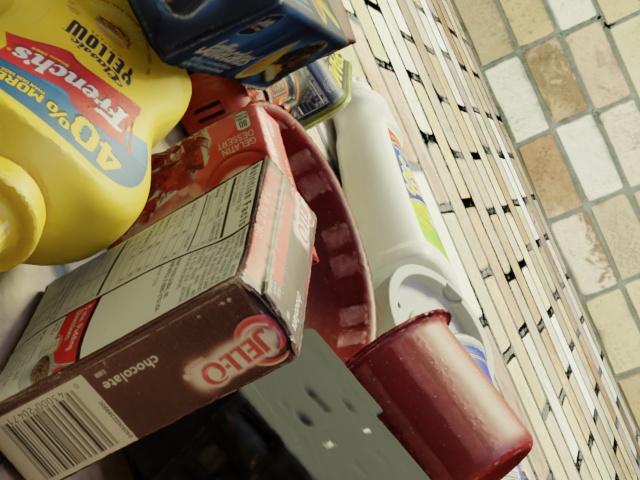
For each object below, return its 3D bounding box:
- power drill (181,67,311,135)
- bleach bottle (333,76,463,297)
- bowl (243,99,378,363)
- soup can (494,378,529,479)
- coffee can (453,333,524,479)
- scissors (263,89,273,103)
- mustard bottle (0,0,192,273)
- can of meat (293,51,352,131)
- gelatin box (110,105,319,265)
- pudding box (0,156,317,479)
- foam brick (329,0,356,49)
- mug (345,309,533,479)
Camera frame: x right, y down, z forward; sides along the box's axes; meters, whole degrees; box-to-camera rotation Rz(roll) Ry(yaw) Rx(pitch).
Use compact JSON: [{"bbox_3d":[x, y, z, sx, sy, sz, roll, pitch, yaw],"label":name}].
[{"bbox_3d":[-0.070,-0.157,0.687,0.187,0.057,0.184,64,17,-8],"label":"power drill"},{"bbox_3d":[0.051,-0.051,0.917,0.102,0.068,0.251,46,24,-48],"label":"bleach bottle"},{"bbox_3d":[-0.027,0.007,0.588,0.162,0.055,0.162,52,26,-40],"label":"bowl"},{"bbox_3d":[0.113,0.148,0.821,0.068,0.069,0.102,39,31,-57],"label":"soup can"},{"bbox_3d":[0.067,0.139,0.626,0.102,0.103,0.140,40,31,-56],"label":"coffee can"},{"bbox_3d":[-0.004,0.001,0.681,0.201,0.016,0.096,63,19,-57],"label":"scissors"},{"bbox_3d":[-0.107,-0.044,0.408,0.096,0.058,0.191,42,25,-19],"label":"mustard bottle"},{"bbox_3d":[-0.020,-0.144,0.830,0.084,0.057,0.102,56,19,-25],"label":"can of meat"},{"bbox_3d":[-0.052,-0.009,0.482,0.030,0.089,0.073,36,35,-60],"label":"gelatin box"},{"bbox_3d":[-0.057,0.027,0.375,0.039,0.114,0.090,55,19,-22],"label":"pudding box"},{"bbox_3d":[-0.021,-0.147,0.645,0.078,0.053,0.051,70,20,-2],"label":"foam brick"},{"bbox_3d":[0.045,0.097,0.533,0.117,0.093,0.081,-11,57,-48],"label":"mug"}]
